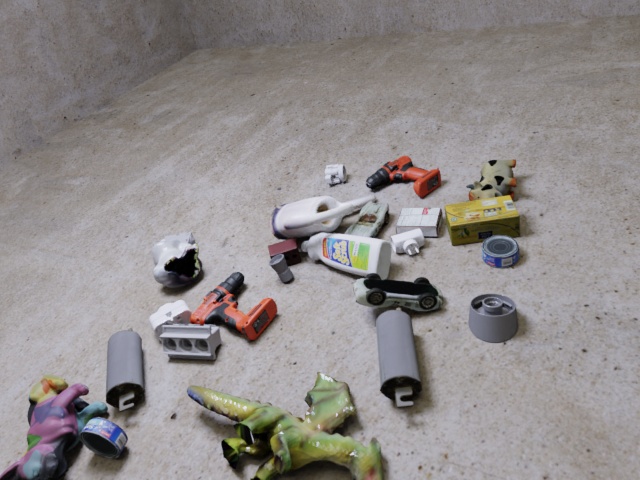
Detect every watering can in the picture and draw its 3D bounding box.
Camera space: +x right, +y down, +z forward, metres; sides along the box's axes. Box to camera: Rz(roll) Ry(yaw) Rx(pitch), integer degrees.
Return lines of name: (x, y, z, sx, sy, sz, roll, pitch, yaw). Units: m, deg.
watering can: (0.004, -0.073, 1.448, 0.223, 0.103, 0.351, -9, 7, 34)

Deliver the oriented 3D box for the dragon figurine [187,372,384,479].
dragon figurine: (-0.051, 0.327, 0.955, 0.245, 0.120, 0.414, -19, 33, -37)

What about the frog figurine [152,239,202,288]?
frog figurine: (-0.405, 0.062, 1.418, 0.159, 0.120, 0.140, 5, 52, 46)
